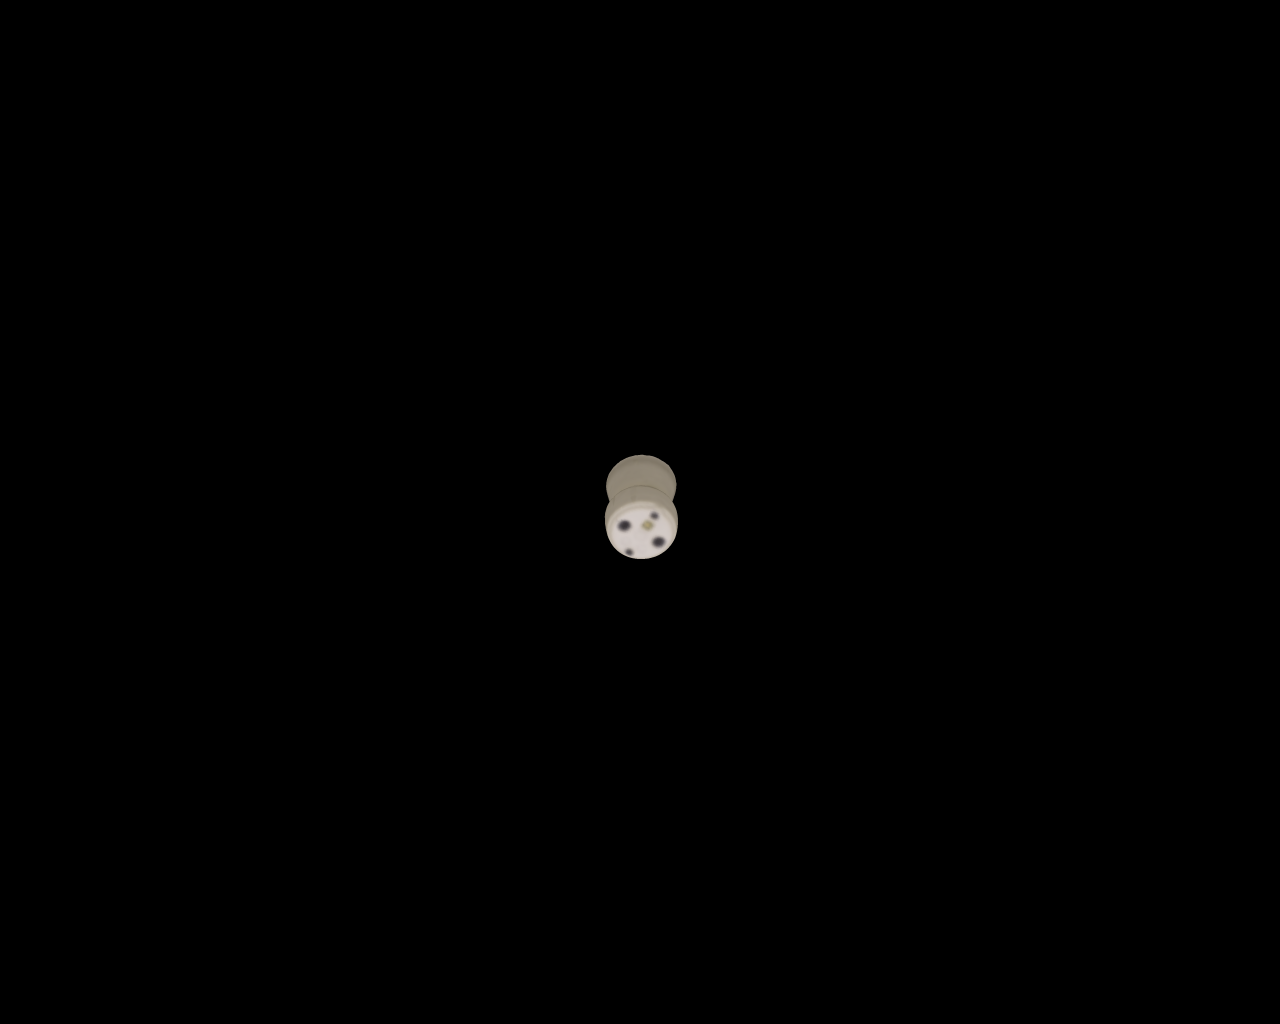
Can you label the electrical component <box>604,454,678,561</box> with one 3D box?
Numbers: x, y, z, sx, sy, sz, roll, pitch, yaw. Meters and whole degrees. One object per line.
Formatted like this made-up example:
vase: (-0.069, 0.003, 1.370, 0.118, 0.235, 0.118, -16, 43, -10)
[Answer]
electrical component: (0.001, -0.003, 0.650, 0.045, 0.044, 0.055, 0, 34, 0)
